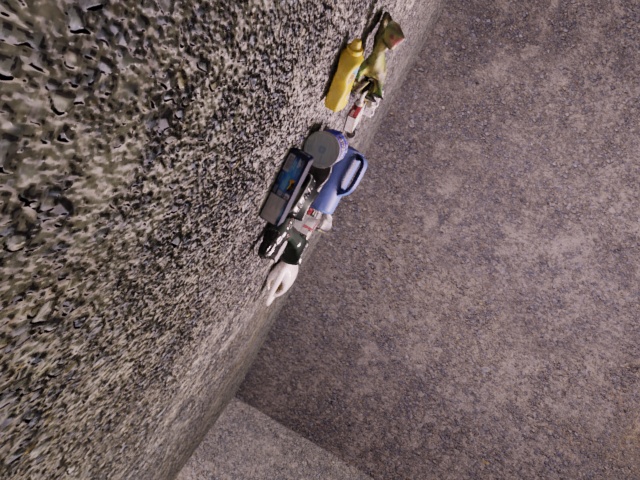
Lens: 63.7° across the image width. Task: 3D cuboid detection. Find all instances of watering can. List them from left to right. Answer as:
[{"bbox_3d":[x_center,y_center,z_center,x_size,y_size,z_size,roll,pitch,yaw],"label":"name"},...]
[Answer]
[{"bbox_3d":[-0.142,0.122,2.167,0.343,0.104,0.227,-62,177,17],"label":"watering can"}]

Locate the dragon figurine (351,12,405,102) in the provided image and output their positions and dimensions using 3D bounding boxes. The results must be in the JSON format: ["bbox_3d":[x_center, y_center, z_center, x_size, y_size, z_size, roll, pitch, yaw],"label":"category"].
[{"bbox_3d":[0.165,-0.543,1.515,0.414,0.122,0.241,-122,-126,-75],"label":"dragon figurine"}]

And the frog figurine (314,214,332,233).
[{"bbox_3d":[0.007,-0.120,2.382,0.138,0.122,0.160,17,-94,61],"label":"frog figurine"}]
